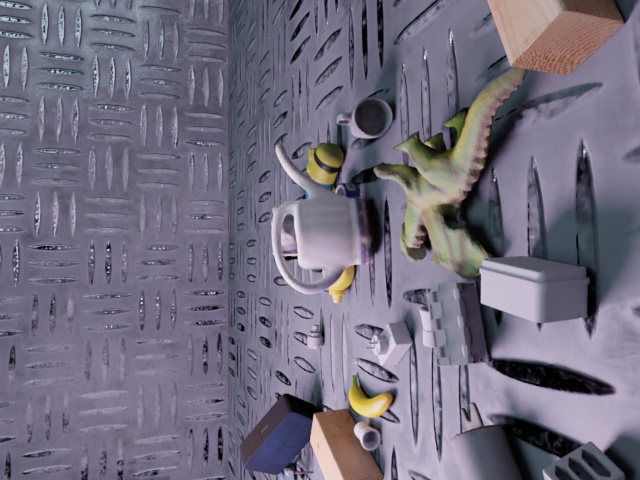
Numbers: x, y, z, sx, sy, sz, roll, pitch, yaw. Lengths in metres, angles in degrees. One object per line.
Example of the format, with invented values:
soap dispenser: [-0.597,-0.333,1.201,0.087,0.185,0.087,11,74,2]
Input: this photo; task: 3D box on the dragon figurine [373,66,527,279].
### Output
dragon figurine: [0.210,-0.064,0.787,0.244,0.123,0.405,70,159,7]

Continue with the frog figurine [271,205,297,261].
frog figurine: [-0.084,-0.026,1.520,0.122,0.136,0.161,-8,75,35]

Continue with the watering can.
watering can: [0.003,-0.057,1.139,0.103,0.224,0.352,96,170,-76]
